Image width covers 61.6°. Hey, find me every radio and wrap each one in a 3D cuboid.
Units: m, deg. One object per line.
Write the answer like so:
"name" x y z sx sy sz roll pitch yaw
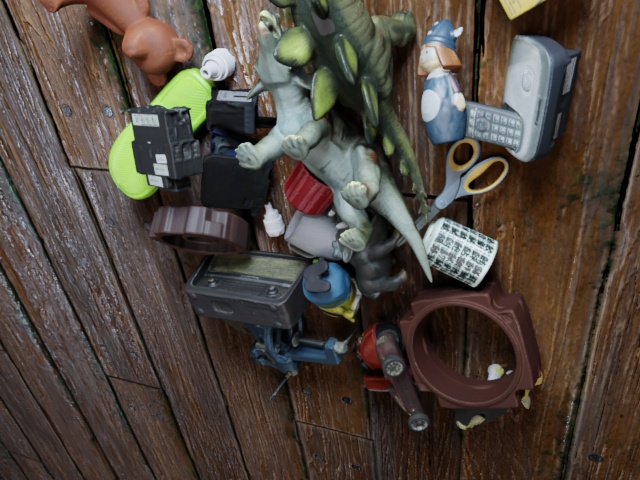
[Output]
"radio" -0.130 0.086 1.006 0.230 0.131 0.073 4 131 25

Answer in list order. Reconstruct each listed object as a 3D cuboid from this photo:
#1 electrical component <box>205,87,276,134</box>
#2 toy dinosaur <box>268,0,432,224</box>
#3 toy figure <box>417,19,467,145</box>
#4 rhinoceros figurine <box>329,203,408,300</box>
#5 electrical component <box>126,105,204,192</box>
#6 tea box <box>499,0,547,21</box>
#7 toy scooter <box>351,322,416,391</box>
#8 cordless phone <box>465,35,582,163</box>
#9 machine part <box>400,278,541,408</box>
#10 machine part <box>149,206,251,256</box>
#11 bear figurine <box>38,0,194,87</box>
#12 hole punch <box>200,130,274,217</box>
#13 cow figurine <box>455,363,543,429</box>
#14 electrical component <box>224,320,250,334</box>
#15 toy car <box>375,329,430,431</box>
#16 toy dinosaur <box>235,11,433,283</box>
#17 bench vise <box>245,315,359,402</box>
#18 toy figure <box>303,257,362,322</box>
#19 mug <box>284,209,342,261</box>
"electrical component" -0.114 -0.199 0.832 0.119 0.075 0.047 4 127 -1
"toy dinosaur" 0.037 -0.228 0.660 0.105 0.198 0.470 -16 126 40
"toy figure" 0.155 -0.200 0.681 0.064 0.058 0.154 -4 98 35
"rhinoceros figurine" 0.073 0.009 0.869 0.112 0.073 0.190 -22 123 0
"electrical component" -0.245 -0.144 0.850 0.115 0.058 0.134 16 118 39
"tea box" 0.215 -0.343 0.581 0.098 0.068 0.169 -21 113 35
"toy scooter" 0.119 0.239 1.042 0.135 0.075 0.183 -22 116 33
"cordless phone" 0.222 -0.190 0.691 0.184 0.089 0.146 23 133 34
"machine part" 0.246 0.173 0.889 0.201 0.087 0.201 -12 100 33
"machine part" -0.213 -0.016 0.968 0.179 0.056 0.179 6 167 1
"bear figurine" -0.296 -0.323 0.800 0.120 0.132 0.195 -22 106 36
"hole punch" -0.142 -0.117 0.913 0.116 0.092 0.142 5 128 -13
"cow figurine" 0.316 0.278 0.962 0.167 0.098 0.068 -36 100 33
"electrical component" -0.177 0.153 1.142 0.102 0.045 0.078 30 103 -1
"toy car" 0.143 0.250 0.945 0.053 0.089 0.201 -21 116 6
"toy dinosaur" 0.028 -0.121 0.757 0.404 0.192 0.131 43 139 -18
"bench vise" -0.047 0.214 1.074 0.241 0.129 0.223 2 124 32
"toy figure" 0.017 0.084 0.938 0.089 0.082 0.180 16 169 27
"mug" -0.002 -0.003 0.922 0.107 0.081 0.109 29 128 -11
